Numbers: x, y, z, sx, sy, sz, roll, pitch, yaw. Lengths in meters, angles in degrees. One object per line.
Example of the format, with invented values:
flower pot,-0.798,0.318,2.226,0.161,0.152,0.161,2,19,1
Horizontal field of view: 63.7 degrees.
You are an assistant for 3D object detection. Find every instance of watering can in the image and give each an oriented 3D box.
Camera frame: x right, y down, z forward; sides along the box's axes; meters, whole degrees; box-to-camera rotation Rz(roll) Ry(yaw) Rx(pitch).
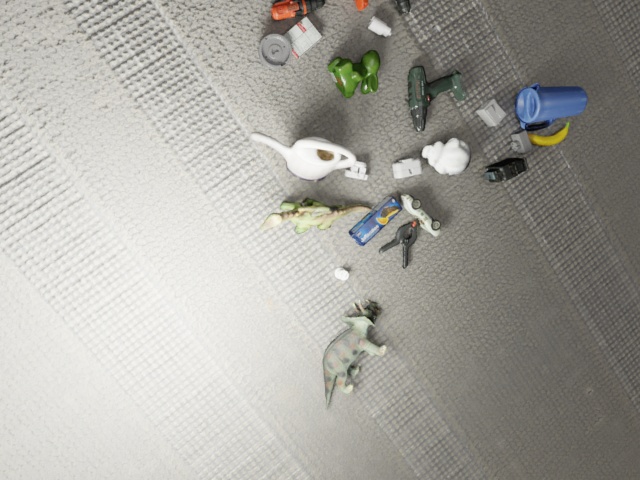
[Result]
watering can,-0.060,-0.273,1.648,0.347,0.221,0.105,9,74,-13

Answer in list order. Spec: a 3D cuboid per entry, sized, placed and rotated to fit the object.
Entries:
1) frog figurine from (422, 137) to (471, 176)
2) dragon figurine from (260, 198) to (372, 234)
frog figurine,0.452,-0.305,1.832,0.158,0.125,0.136,22,109,-27
dragon figurine,0.005,-0.084,1.668,0.411,0.243,0.122,-11,94,-12
